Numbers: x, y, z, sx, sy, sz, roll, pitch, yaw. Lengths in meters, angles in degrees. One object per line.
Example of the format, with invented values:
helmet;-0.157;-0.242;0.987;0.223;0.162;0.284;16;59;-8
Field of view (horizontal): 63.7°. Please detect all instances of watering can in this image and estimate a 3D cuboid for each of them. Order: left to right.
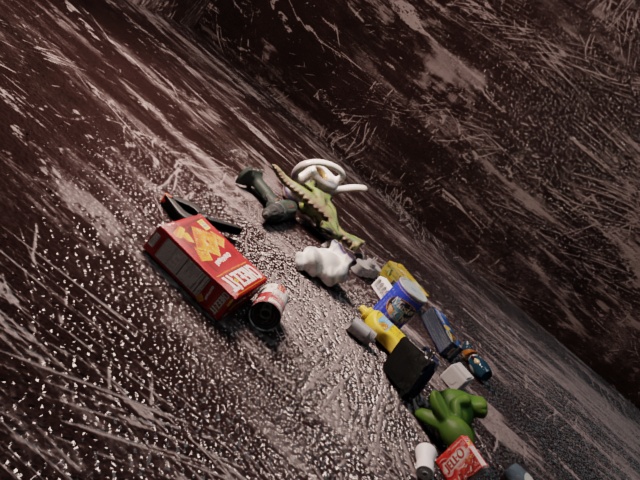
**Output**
watering can;0.009;-0.192;1.890;0.345;0.222;0.106;22;43;-47

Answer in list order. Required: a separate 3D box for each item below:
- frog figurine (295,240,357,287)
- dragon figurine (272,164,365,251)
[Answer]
frog figurine;0.005;0.075;1.470;0.160;0.120;0.140;-17;60;-27
dragon figurine;0.005;-0.086;1.706;0.405;0.121;0.247;35;12;-38
